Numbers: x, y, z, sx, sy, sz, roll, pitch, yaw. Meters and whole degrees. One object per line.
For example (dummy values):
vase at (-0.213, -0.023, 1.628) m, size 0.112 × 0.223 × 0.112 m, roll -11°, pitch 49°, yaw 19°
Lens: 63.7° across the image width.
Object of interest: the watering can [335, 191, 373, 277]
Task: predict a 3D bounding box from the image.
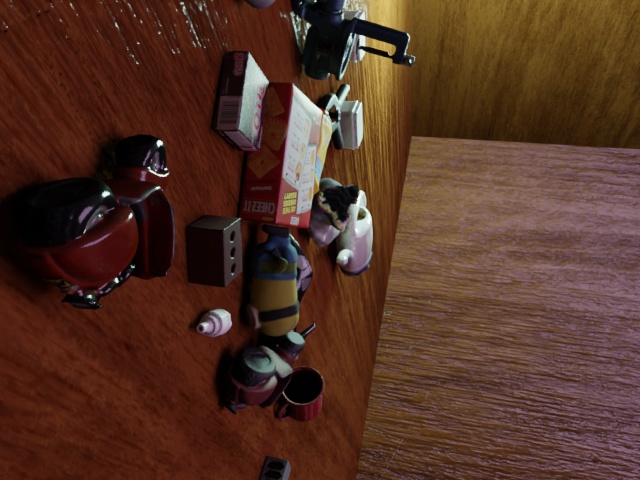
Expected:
watering can at (0.087, 0.013, 1.434) m, size 0.356 × 0.104 × 0.219 m, roll -70°, pitch 162°, yaw -49°

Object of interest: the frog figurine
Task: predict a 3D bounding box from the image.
frog figurine at (0.003, -0.057, 1.142) m, size 0.157 × 0.122 × 0.140 m, roll -38°, pitch -136°, yaw 57°
